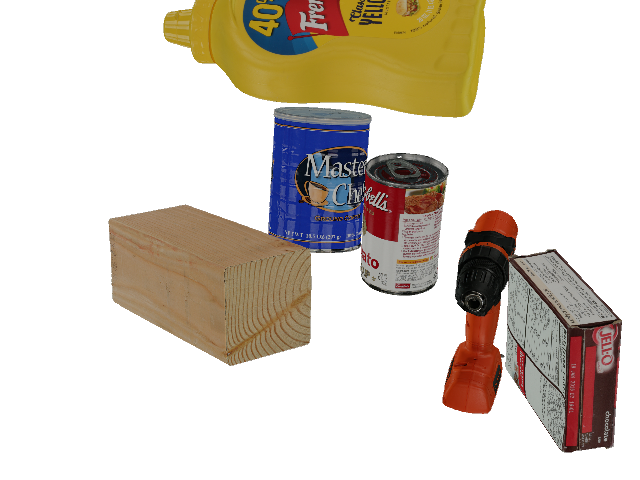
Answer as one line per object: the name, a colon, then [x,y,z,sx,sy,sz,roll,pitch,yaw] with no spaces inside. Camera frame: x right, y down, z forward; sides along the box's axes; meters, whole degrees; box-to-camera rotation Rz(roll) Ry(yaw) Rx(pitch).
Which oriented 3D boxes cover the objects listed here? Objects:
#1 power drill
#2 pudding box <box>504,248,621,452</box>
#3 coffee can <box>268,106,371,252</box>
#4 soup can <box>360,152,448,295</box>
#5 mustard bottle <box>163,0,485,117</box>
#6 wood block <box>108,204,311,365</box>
power drill: [0.164,0.081,1.098,0.057,0.188,0.184,11,27,14]
pudding box: [0.154,0.068,0.688,0.039,0.090,0.113,-6,23,-10]
coffee can: [-0.002,-0.066,1.133,0.103,0.140,0.103,4,12,-1]
soup can: [0.069,-0.014,0.892,0.068,0.102,0.068,2,27,-1]
mustard bottle: [0.000,-0.121,0.637,0.192,0.096,0.058,6,-40,11]
wood block: [-0.106,0.035,0.982,0.090,0.090,0.206,-12,20,-36]
